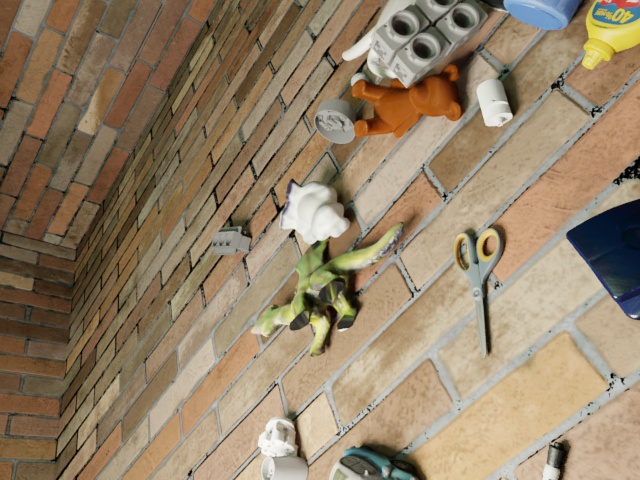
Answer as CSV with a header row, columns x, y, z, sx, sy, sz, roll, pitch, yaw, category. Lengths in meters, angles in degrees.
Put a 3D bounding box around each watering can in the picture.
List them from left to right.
x,y,z,sx,sy,sz,roll,pitch,yaw,category
0.162,-0.461,1.109,0.223,0.103,0.353,-60,32,10,watering can

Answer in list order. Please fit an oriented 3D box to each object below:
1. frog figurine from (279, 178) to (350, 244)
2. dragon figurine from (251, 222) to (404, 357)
x,y,z,sx,sy,sz,roll,pitch,yaw,category
0.003,-0.057,1.124,0.160,0.120,0.139,16,73,27,frog figurine
0.002,0.072,1.054,0.407,0.121,0.247,-48,31,13,dragon figurine
